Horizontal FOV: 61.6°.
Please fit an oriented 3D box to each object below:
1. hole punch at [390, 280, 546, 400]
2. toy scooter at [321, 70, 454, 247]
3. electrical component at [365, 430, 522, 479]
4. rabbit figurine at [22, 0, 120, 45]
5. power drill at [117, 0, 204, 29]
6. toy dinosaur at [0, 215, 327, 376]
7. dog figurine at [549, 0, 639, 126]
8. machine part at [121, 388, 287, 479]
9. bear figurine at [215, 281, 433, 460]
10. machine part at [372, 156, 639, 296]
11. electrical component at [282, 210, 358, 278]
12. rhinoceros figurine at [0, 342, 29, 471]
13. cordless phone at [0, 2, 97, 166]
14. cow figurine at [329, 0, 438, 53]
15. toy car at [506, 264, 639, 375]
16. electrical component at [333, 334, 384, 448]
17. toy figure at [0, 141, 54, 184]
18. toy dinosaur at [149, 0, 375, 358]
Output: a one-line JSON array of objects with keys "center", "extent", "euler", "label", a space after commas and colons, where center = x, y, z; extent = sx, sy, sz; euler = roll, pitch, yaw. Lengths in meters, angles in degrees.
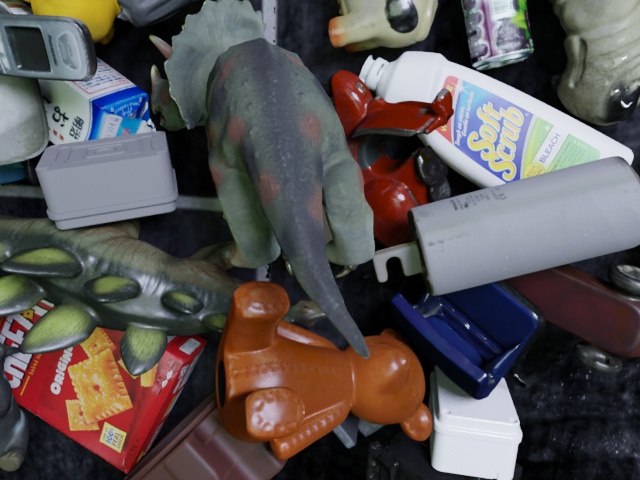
[{"center": [0.125, 0.089, 0.496], "extent": [0.142, 0.092, 0.115], "euler": [40, 150, 27], "label": "hole punch"}, {"center": [0.073, -0.072, 0.482], "extent": [0.135, 0.075, 0.183], "euler": [-5, 119, 45], "label": "toy scooter"}, {"center": [0.130, 0.234, 0.541], "extent": [0.115, 0.134, 0.058], "euler": [22, 112, 49], "label": "electrical component"}, {"center": [-0.245, -0.240, 0.497], "extent": [0.122, 0.162, 0.173], "euler": [-41, 70, 13], "label": "rabbit figurine"}, {"center": [-0.110, -0.316, 0.437], "extent": [0.232, 0.086, 0.207], "euler": [-35, 115, -15], "label": "power drill"}, {"center": [-0.219, 0.025, 0.519], "extent": [0.472, 0.198, 0.105], "euler": [13, 109, 5], "label": "toy dinosaur"}, {"center": [0.221, -0.210, 0.465], "extent": [0.173, 0.121, 0.190], "euler": [38, 128, 34], "label": "dog figurine"}, {"center": [-0.112, 0.216, 0.541], "extent": [0.201, 0.201, 0.087], "euler": [-43, 90, 15], "label": "machine part"}, {"center": [0.017, 0.111, 0.443], "extent": [0.196, 0.132, 0.120], "euler": [4, 58, -18], "label": "bear figurine"}, {"center": [0.161, -0.011, 0.435], "extent": [0.243, 0.079, 0.079], "euler": [-14, 99, 5], "label": "machine part"}, {"center": [0.000, -0.002, 0.563], "extent": [0.102, 0.045, 0.078], "euler": [3, 73, 6], "label": "electrical component"}, {"center": [-0.344, 0.148, 0.548], "extent": [0.073, 0.112, 0.190], "euler": [-5, 113, -4], "label": "rhinoceros figurine"}, {"center": [-0.259, -0.129, 0.460], "extent": [0.184, 0.089, 0.146], "euler": [10, 122, 17], "label": "cordless phone"}, {"center": [0.070, -0.272, 0.476], "extent": [0.127, 0.085, 0.194], "euler": [1, 99, 15], "label": "cow figurine"}, {"center": [0.204, 0.040, 0.496], "extent": [0.202, 0.053, 0.089], "euler": [29, 117, 43], "label": "toy car"}, {"center": [0.043, 0.155, 0.547], "extent": [0.048, 0.119, 0.075], "euler": [-38, 91, 15], "label": "electrical component"}, {"center": [-0.373, -0.109, 0.584], "extent": [0.180, 0.082, 0.089], "euler": [8, 94, 11], "label": "toy figure"}, {"center": [-0.047, -0.091, 0.425], "extent": [0.131, 0.405, 0.192], "euler": [-25, 118, -13], "label": "toy dinosaur"}]
